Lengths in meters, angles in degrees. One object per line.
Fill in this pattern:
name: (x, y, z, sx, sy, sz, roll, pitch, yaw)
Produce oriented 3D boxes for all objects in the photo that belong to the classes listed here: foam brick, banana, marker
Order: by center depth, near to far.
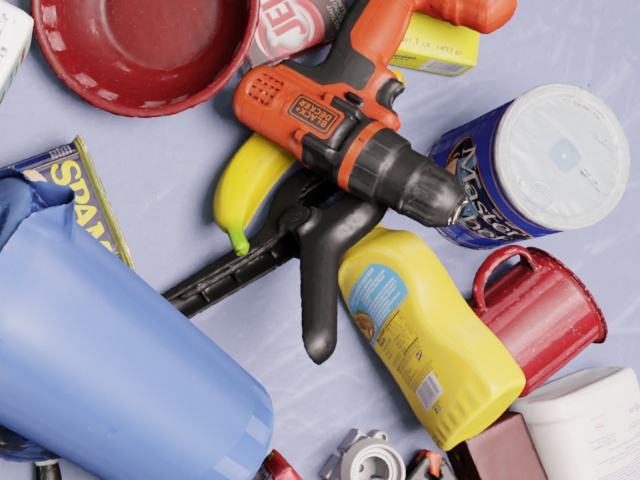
marker: (-0.192, 0.122, 0.736, 0.020, 0.020, 0.121, -7, 86, -17)
banana: (-0.018, -0.067, 0.788, 0.070, 0.037, 0.197, 31, 66, 25)
foam brick: (0.135, 0.175, 0.809, 0.051, 0.053, 0.078, -23, 90, -17)

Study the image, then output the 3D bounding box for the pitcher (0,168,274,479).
pitcher: (-0.151, 0.083, 0.671, 0.242, 0.149, 0.145, 43, 62, -32)

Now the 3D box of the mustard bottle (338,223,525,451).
mustard bottle: (0.064, 0.051, 0.772, 0.058, 0.096, 0.192, -21, 65, -30)

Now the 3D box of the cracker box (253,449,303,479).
cracker box: (-0.057, 0.273, 0.714, 0.213, 0.072, 0.164, -40, 100, -8)

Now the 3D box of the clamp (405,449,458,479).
clamp: (0.088, 0.246, 0.794, 0.120, 0.039, 0.171, 14, 84, -14)

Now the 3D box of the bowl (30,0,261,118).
bowl: (-0.118, -0.167, 0.754, 0.162, 0.055, 0.162, 1, 96, 6)

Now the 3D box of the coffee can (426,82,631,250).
coffee can: (0.147, -0.050, 0.790, 0.102, 0.140, 0.103, 2, 83, -17)

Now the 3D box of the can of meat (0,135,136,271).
can of meat: (-0.186, -0.010, 0.733, 0.083, 0.057, 0.102, -22, 90, -15)

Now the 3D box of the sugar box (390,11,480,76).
sugar box: (0.084, -0.224, 0.841, 0.093, 0.048, 0.176, 9, 83, -15)

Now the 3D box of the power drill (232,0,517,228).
power drill: (0.058, -0.116, 0.743, 0.184, 0.057, 0.187, 32, 74, 18)

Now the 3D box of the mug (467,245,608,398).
mug: (0.150, 0.057, 0.802, 0.081, 0.093, 0.117, -37, 123, -12)

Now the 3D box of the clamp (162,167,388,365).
clamp: (-0.005, 0.001, 0.751, 0.209, 0.165, 0.036, -49, 130, -23)

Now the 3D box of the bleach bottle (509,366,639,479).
bleach bottle: (0.229, 0.230, 0.823, 0.102, 0.068, 0.251, -16, 91, -29)

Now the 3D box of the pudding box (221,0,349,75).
pudding box: (-0.037, -0.191, 0.805, 0.090, 0.039, 0.113, -25, 91, -16)
